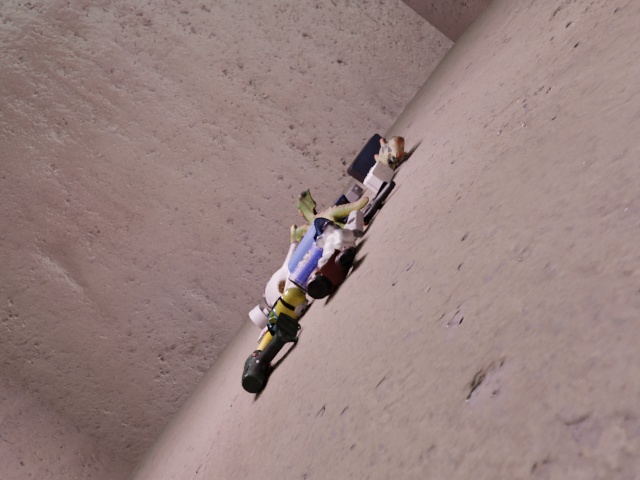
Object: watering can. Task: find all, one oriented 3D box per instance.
[{"bbox_3d":[-0.153,0.159,2.199,0.220,0.103,0.355,-45,29,55],"label":"watering can"}]

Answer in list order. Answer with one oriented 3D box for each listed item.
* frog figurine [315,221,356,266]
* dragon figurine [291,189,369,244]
[{"bbox_3d":[0.051,0.044,1.495,0.135,0.122,0.163,-41,46,32],"label":"frog figurine"},{"bbox_3d":[0.006,-0.104,2.068,0.402,0.243,0.124,-52,-2,36],"label":"dragon figurine"}]
